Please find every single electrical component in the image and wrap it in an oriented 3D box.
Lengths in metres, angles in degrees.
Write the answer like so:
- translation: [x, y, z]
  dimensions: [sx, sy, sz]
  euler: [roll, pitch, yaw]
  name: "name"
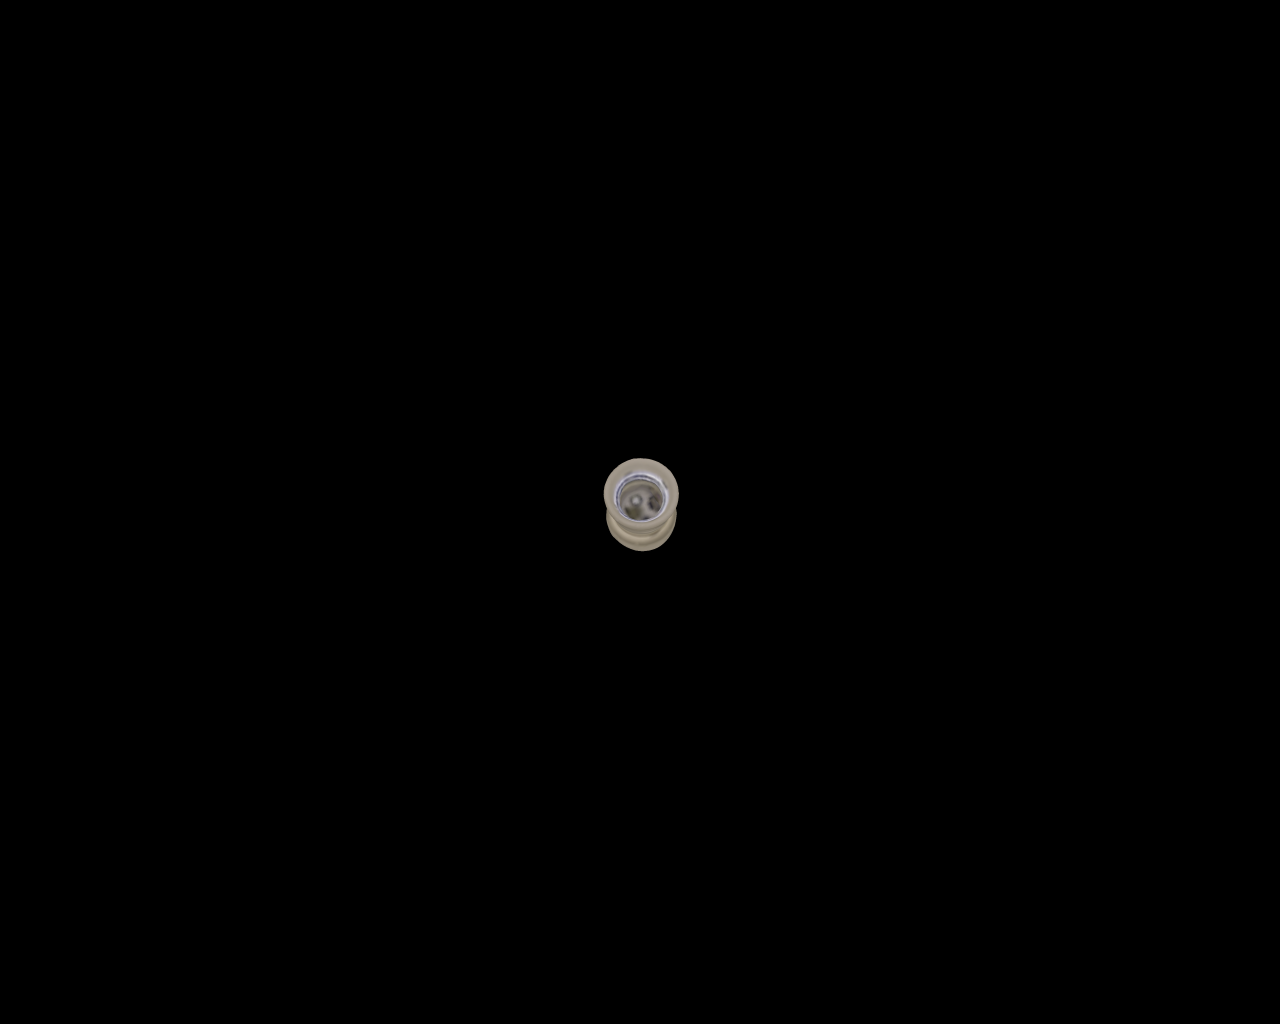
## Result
- translation: [0.001, -0.003, 0.650]
  dimensions: [0.045, 0.045, 0.055]
  euler: [0, -19, 0]
  name: "electrical component"
